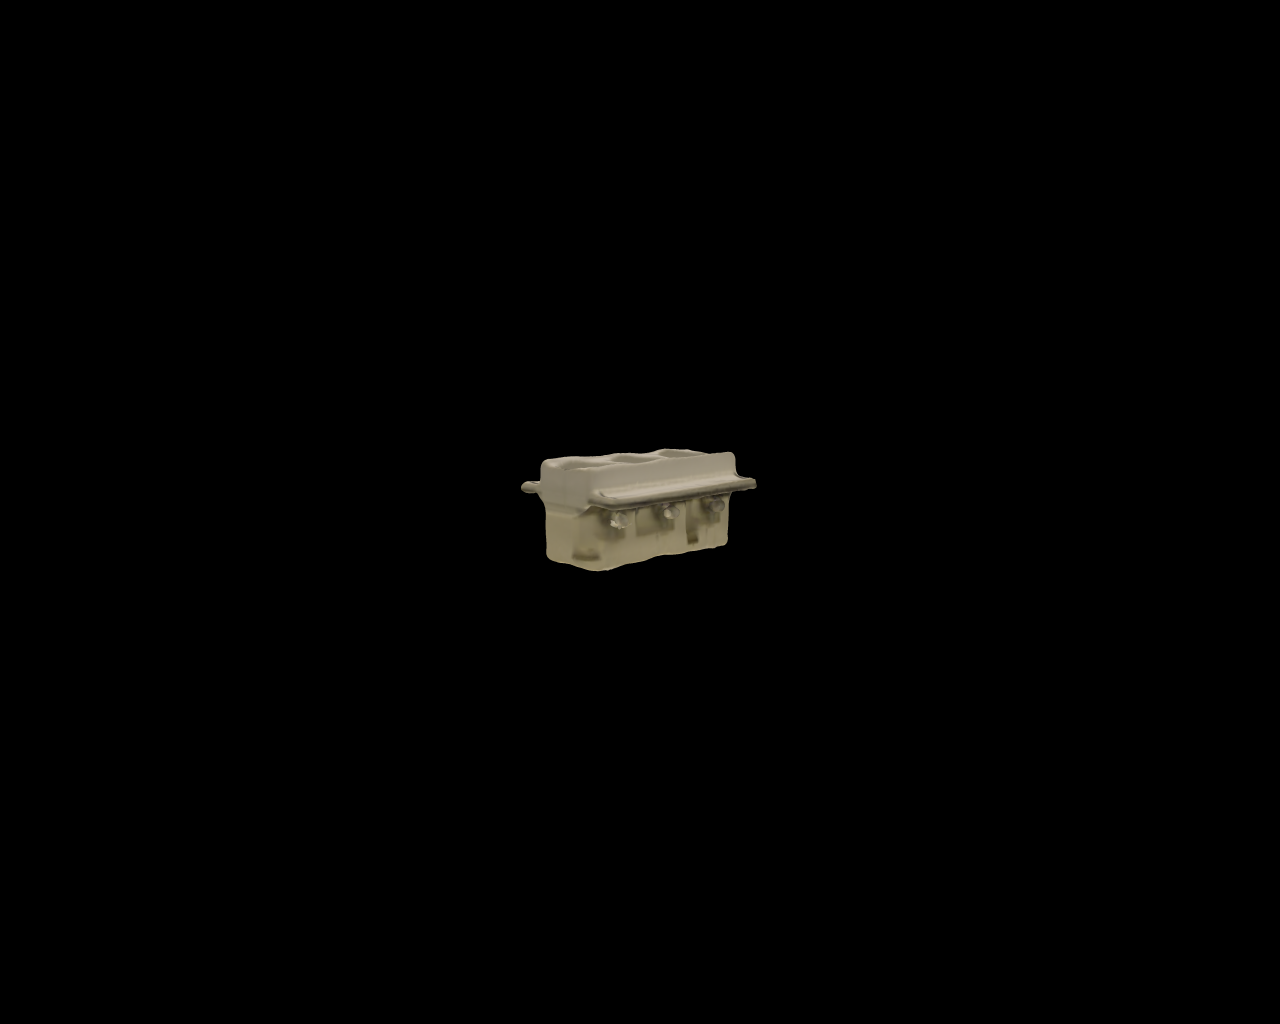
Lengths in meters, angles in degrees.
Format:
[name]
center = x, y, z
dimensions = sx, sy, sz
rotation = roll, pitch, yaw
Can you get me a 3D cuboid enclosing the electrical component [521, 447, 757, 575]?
[electrical component]
center = 0.001, -0.003, 0.650
dimensions = 0.121, 0.063, 0.079
rotation = -8, 12, -43
